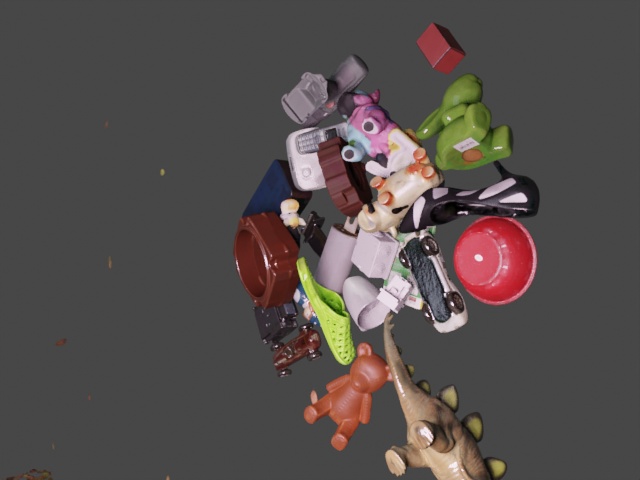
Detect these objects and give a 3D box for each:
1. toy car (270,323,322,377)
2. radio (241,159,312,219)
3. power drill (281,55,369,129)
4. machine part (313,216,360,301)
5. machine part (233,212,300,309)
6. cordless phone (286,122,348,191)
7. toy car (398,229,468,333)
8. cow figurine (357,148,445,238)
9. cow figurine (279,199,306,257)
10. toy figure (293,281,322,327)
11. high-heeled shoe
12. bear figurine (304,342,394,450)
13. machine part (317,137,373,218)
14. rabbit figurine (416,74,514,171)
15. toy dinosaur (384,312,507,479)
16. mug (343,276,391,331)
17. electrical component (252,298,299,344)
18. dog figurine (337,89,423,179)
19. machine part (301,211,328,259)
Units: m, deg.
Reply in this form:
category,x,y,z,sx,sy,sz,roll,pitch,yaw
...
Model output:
category,x,y,z,sx,sy,sz,roll,pitch,yaw
toy car,-0.068,0.281,1.355,0.202,0.053,0.089,-37,63,41
radio,-0.117,-0.089,1.423,0.229,0.073,0.131,-55,50,34
power drill,-0.001,-0.315,1.213,0.232,0.207,0.086,-39,84,31
machine part,0.037,0.053,1.226,0.079,0.079,0.243,39,117,44
machine part,-0.135,0.049,1.308,0.202,0.087,0.200,54,142,31
cordless phone,0.015,-0.197,1.258,0.184,0.089,0.146,-7,96,43
toy car,0.213,0.076,1.020,0.073,0.056,0.202,-34,69,36
cow figurine,0.157,-0.080,1.060,0.195,0.127,0.085,-35,50,19
cow figurine,-0.079,-0.015,1.336,0.098,0.068,0.167,-117,30,-43
toy figure,-0.027,0.152,1.313,0.155,0.058,0.064,60,173,33
high-heeled shoe,0.258,-0.041,0.944,0.249,0.086,0.145,-37,44,24
bear figurine,0.072,0.323,1.133,0.120,0.132,0.195,41,126,17
machine part,0.057,-0.134,1.143,0.056,0.179,0.179,-21,70,20
rabbit figurine,0.262,-0.214,0.974,0.159,0.121,0.170,-34,44,51
toy dinosaur,0.201,0.337,0.909,0.105,0.198,0.471,-37,70,32
mug,0.093,0.135,1.162,0.107,0.081,0.109,-122,26,-46
electrical component,-0.114,0.195,1.411,0.134,0.058,0.115,-46,56,38
dog figurine,0.123,-0.236,1.132,0.108,0.191,0.219,-58,14,34
machine part,-0.003,-0.004,1.306,0.084,0.039,0.139,-55,47,28
